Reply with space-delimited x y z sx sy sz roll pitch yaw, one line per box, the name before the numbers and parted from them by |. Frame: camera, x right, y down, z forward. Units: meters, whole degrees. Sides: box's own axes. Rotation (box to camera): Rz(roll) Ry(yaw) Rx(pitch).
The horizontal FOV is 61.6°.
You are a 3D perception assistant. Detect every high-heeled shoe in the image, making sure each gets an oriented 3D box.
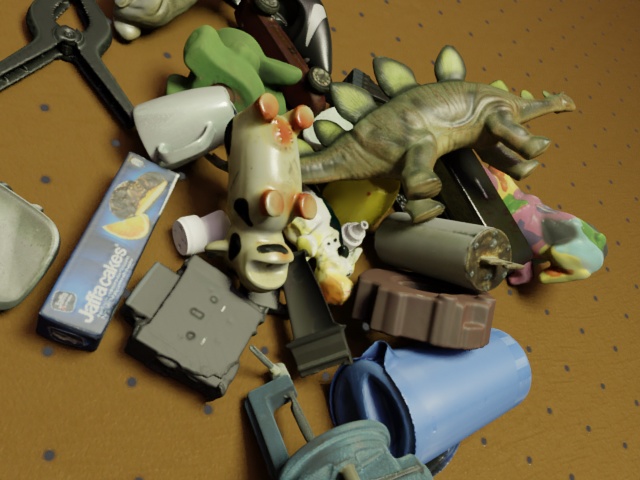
high-heeled shoe | -0.081 -0.342 0.799 0.145 0.086 0.249 -12 65 -38

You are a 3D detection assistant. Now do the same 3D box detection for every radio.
radio | 0.189 -0.041 0.778 0.073 0.131 0.229 -20 78 -37

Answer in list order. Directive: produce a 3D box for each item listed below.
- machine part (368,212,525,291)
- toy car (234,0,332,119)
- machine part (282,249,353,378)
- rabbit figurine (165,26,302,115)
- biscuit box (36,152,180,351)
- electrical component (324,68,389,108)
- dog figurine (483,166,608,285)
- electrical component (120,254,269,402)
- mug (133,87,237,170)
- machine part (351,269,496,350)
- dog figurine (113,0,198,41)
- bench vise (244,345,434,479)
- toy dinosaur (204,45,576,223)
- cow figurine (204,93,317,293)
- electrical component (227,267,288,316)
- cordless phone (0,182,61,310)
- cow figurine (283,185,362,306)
machine part | 0.149 0.010 0.677 0.079 0.243 0.079 -6 101 -33
toy car | -0.055 -0.261 0.770 0.053 0.089 0.202 -26 80 -40
machine part | -0.013 0.080 0.603 0.039 0.084 0.139 6 65 -58
rabbit figurine | -0.106 -0.224 0.705 0.159 0.121 0.170 19 43 -15
biscuit box | -0.212 0.008 0.549 0.059 0.063 0.203 26 55 -17
electrical component | 0.045 -0.218 0.820 0.119 0.075 0.048 18 58 -20
dog figurine | 0.322 -0.043 0.840 0.108 0.192 0.219 -35 103 -33
electrical component | -0.135 0.086 0.561 0.134 0.058 0.115 35 51 -12
mug | -0.146 -0.129 0.610 0.110 0.107 0.080 -115 -178 -57
machine part | 0.124 0.076 0.650 0.179 0.179 0.056 4 98 -30
dog figurine | -0.166 -0.334 0.704 0.190 0.172 0.121 7 23 -23
bench vise | -0.022 0.223 0.513 0.224 0.128 0.241 -26 45 -8
toy dinosaur | 0.103 -0.124 0.657 0.471 0.105 0.199 -18 64 -12
cow figurine | -0.067 -0.041 0.570 0.085 0.127 0.194 0 85 -39
electrical component | -0.069 0.057 0.638 0.094 0.021 0.063 20 57 -23
cordless phone | -0.287 -0.032 0.447 0.146 0.184 0.089 36 48 -11
cow figurine | -0.002 0.000 0.682 0.098 0.068 0.167 -30 82 -44
